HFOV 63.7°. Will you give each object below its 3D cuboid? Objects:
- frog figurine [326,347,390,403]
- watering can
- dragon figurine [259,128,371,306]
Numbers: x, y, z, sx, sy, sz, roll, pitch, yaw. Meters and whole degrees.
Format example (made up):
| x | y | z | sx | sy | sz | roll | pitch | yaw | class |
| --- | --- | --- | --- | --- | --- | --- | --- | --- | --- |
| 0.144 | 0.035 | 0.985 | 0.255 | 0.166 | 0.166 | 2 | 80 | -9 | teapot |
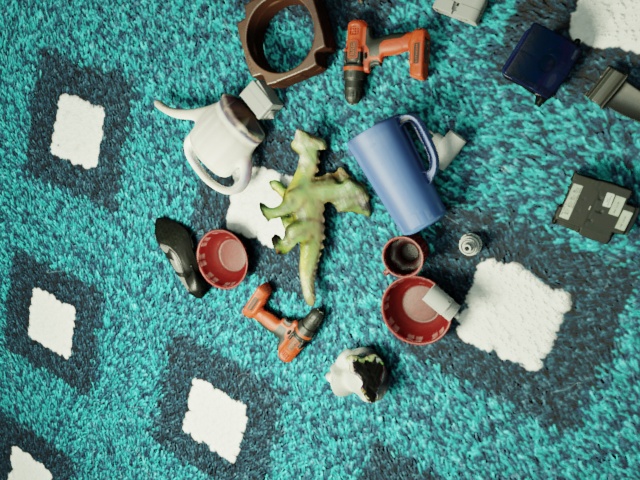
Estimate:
| x | y | z | sx | sy | sz | roll | pitch | yaw | class |
| --- | --- | --- | --- | --- | --- | --- | --- | --- | --- |
| 0.091 | 0.331 | 1.248 | 0.137 | 0.124 | 0.157 | 46 | 151 | 2 | frog figurine |
| -0.274 | -0.281 | 1.301 | 0.221 | 0.105 | 0.349 | -41 | 81 | 24 | watering can |
| 0.004 | -0.061 | 1.218 | 0.241 | 0.123 | 0.408 | -19 | 98 | 18 | dragon figurine |
